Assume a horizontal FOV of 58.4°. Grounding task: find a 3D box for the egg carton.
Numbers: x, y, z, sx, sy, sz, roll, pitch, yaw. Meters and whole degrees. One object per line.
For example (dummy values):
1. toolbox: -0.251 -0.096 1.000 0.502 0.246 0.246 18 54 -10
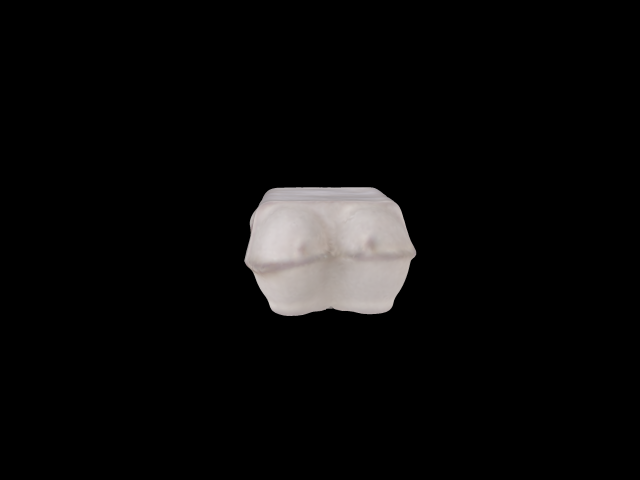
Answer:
1. egg carton: 0.004 0.001 0.400 0.107 0.069 0.150 -1 11 -3
